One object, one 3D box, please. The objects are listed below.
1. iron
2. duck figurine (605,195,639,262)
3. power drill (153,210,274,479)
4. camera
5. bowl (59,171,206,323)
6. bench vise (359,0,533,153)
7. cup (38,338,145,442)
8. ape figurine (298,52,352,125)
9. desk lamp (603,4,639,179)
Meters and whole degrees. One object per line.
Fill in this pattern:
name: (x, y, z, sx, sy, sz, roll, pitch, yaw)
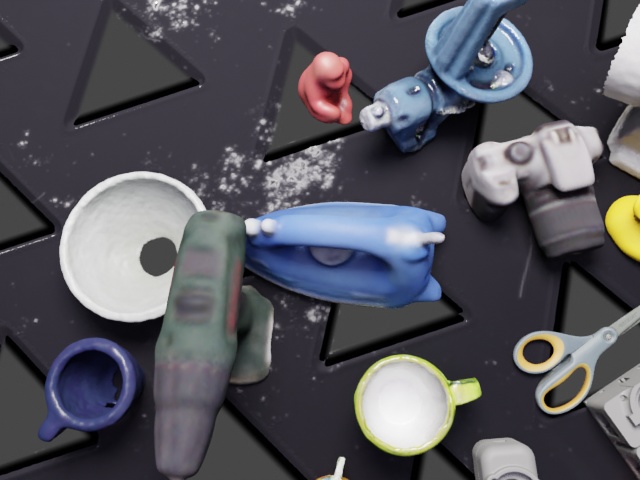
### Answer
iron: (0.006, 0.002, 0.601, 0.258, 0.141, 0.119, 4, 78, 4)
duck figurine: (0.371, -0.016, 0.611, 0.104, 0.086, 0.077, 34, 82, 10)
power drill: (-0.098, 0.096, 0.554, 0.075, 0.208, 0.230, 1, 78, 4)
camera: (0.243, -0.048, 0.618, 0.143, 0.101, 0.137, -13, 78, 1)
bowl: (-0.196, 0.012, 0.645, 0.167, 0.075, 0.167, -1, 78, 3)
bench vise: (0.145, -0.175, 0.590, 0.121, 0.220, 0.207, 40, 83, 11)
cup: (-0.234, 0.162, 0.606, 0.091, 0.095, 0.118, 40, 83, 10)
ape figurine: (0.010, -0.184, 0.665, 0.076, 0.092, 0.078, 32, 82, 9)
desk lamp: (0.374, -0.145, 0.573, 0.203, 0.213, 0.118, 32, 82, 10)
